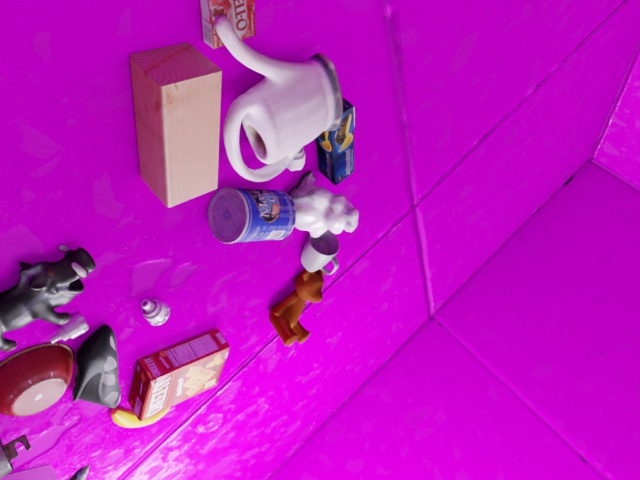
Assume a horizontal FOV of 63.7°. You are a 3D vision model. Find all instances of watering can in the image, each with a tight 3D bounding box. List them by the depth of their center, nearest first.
[{"bbox_3d":[-0.062,-0.231,0.828,0.227,0.105,0.339,-36,154,-23],"label":"watering can"}]

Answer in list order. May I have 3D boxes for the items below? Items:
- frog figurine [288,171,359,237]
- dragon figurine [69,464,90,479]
[{"bbox_3d":[0.003,-0.056,1.105,0.124,0.162,0.134,-26,146,-32],"label":"frog figurine"},{"bbox_3d":[-0.578,0.587,1.034,0.412,0.123,0.240,-40,170,-8],"label":"dragon figurine"}]
